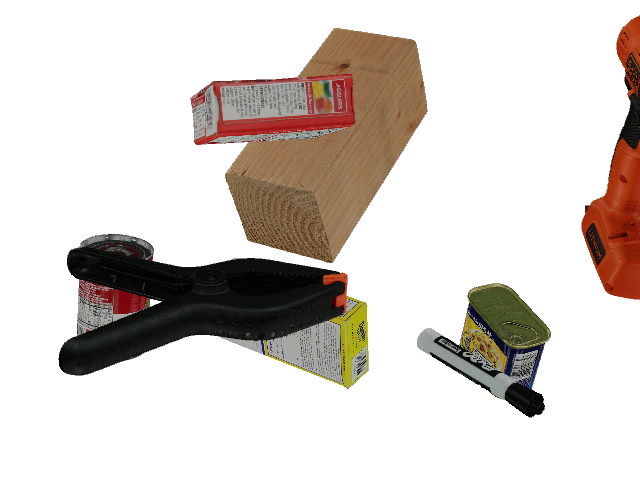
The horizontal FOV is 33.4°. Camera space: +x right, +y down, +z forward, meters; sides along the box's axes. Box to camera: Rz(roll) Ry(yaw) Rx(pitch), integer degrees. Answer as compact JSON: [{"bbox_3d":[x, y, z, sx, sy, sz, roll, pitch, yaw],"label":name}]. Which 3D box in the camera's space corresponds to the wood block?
[{"bbox_3d":[0.011,-0.091,0.965,0.091,0.205,0.090,14,-37,26],"label":"wood block"}]

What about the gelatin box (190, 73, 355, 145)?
[{"bbox_3d":[-0.028,-0.070,0.575,0.073,0.030,0.089,-5,3,-14],"label":"gelatin box"}]

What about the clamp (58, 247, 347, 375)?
[{"bbox_3d":[-0.087,0.038,0.766,0.209,0.036,0.165,-5,25,-16],"label":"clamp"}]

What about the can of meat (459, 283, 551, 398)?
[{"bbox_3d":[0.197,0.111,1.161,0.057,0.084,0.102,-11,39,-24],"label":"can of meat"}]

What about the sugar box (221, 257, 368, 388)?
[{"bbox_3d":[-0.032,0.086,1.149,0.176,0.093,0.048,20,38,32],"label":"sugar box"}]

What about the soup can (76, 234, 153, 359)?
[{"bbox_3d":[-0.193,0.054,0.999,0.068,0.102,0.068,6,21,-3],"label":"soup can"}]

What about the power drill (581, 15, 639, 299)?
[{"bbox_3d":[0.247,-0.050,0.785,0.057,0.188,0.184,4,36,-1],"label":"power drill"}]

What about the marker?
[{"bbox_3d":[0.120,0.099,0.804,0.020,0.020,0.121,0,21,-41],"label":"marker"}]
